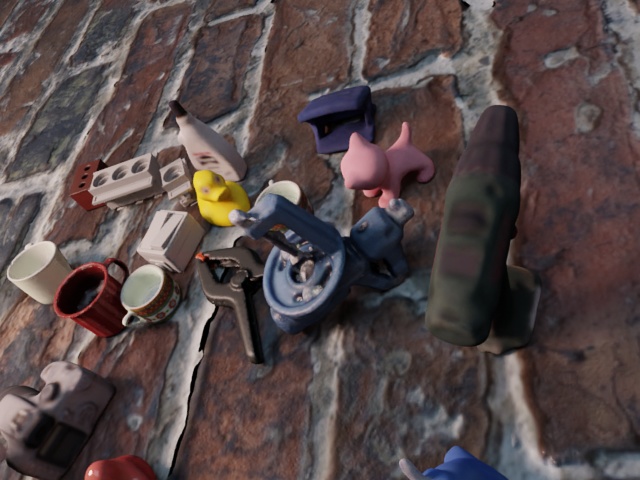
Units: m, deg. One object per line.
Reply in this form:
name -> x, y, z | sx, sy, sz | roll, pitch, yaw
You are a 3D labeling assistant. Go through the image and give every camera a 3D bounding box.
camera -> -0.377, 0.224, 0.763 | 0.136, 0.101, 0.143 | 12, 62, 33

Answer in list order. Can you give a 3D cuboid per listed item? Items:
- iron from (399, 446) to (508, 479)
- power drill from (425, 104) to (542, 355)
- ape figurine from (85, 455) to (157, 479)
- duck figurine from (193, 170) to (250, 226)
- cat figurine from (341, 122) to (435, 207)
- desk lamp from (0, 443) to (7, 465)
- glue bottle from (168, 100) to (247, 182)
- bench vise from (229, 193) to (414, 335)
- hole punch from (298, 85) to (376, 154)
iron -> 0.156, 0.268, 0.431 | 0.119, 0.142, 0.257 | -44, 48, -9
power drill -> 0.169, 0.014, 0.572 | 0.075, 0.209, 0.230 | 5, 58, 30
ape figurine -> -0.233, 0.279, 0.654 | 0.077, 0.092, 0.076 | -13, 51, 19
duck figurine -> -0.166, -0.076, 0.894 | 0.077, 0.086, 0.104 | -47, 49, -12
cat figurine -> 0.081, -0.105, 0.768 | 0.128, 0.118, 0.067 | -40, 48, -6
desk lamp -> -0.415, 0.311, 0.640 | 0.117, 0.214, 0.203 | -5, 54, 24
glue bottle -> -0.187, -0.156, 0.906 | 0.078, 0.174, 0.037 | -6, 53, 23
bench vise -> -0.001, -0.003, 0.664 | 0.207, 0.220, 0.121 | -45, 48, -10
hole punch -> 0.026, -0.201, 0.887 | 0.108, 0.091, 0.101 | -10, 52, 21
